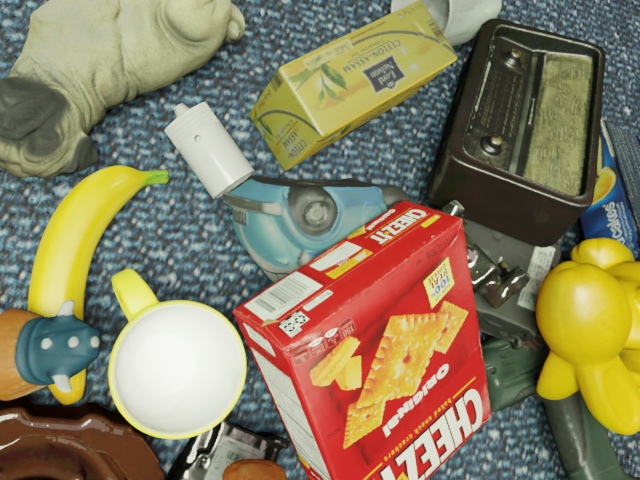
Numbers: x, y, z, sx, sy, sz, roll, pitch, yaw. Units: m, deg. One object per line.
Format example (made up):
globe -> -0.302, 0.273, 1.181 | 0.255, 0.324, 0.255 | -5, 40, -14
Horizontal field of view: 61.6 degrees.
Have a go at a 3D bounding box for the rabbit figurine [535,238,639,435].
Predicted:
rabbit figurine -> 0.234, 0.067, 0.450 | 0.173, 0.122, 0.162 | 11, 98, -41

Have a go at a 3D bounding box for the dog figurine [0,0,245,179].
dog figurine -> -0.155, -0.129, 0.426 | 0.172, 0.121, 0.190 | 12, 89, -17

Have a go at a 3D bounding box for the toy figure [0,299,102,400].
toy figure -> -0.215, 0.072, 0.349 | 0.155, 0.058, 0.064 | -3, 98, 0

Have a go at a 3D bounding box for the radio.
radio -> 0.193, -0.115, 0.526 | 0.131, 0.073, 0.229 | 20, 56, 5

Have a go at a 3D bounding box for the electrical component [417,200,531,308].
electrical component -> 0.127, 0.008, 0.454 | 0.045, 0.078, 0.102 | -41, 65, 4

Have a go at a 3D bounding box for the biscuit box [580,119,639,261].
biscuit box -> 0.325, -0.033, 0.584 | 0.063, 0.059, 0.203 | 18, 54, -19

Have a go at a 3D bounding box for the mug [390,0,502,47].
mug -> 0.134, -0.254, 0.577 | 0.107, 0.080, 0.110 | -17, 60, -34

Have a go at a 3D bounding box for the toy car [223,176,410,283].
toy car -> -0.001, -0.001, 0.460 | 0.161, 0.109, 0.102 | -2, 103, -34

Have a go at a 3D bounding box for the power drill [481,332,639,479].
power drill -> 0.269, 0.155, 0.527 | 0.232, 0.086, 0.207 | -13, 75, -21

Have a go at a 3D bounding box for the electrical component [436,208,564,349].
electrical component -> 0.149, 0.025, 0.513 | 0.134, 0.058, 0.115 | 25, 63, 11

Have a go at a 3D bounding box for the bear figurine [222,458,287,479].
bear figurine -> 0.029, 0.228, 0.341 | 0.196, 0.120, 0.131 | 5, 120, -2

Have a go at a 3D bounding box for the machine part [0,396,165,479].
machine part -> -0.191, 0.189, 0.350 | 0.179, 0.056, 0.179 | 1, 87, -25

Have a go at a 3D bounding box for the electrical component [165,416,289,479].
electrical component -> -0.082, 0.194, 0.408 | 0.075, 0.048, 0.119 | 32, 68, -13

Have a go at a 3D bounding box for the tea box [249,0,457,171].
tea box -> 0.030, -0.141, 0.493 | 0.170, 0.098, 0.068 | -35, 94, -23
